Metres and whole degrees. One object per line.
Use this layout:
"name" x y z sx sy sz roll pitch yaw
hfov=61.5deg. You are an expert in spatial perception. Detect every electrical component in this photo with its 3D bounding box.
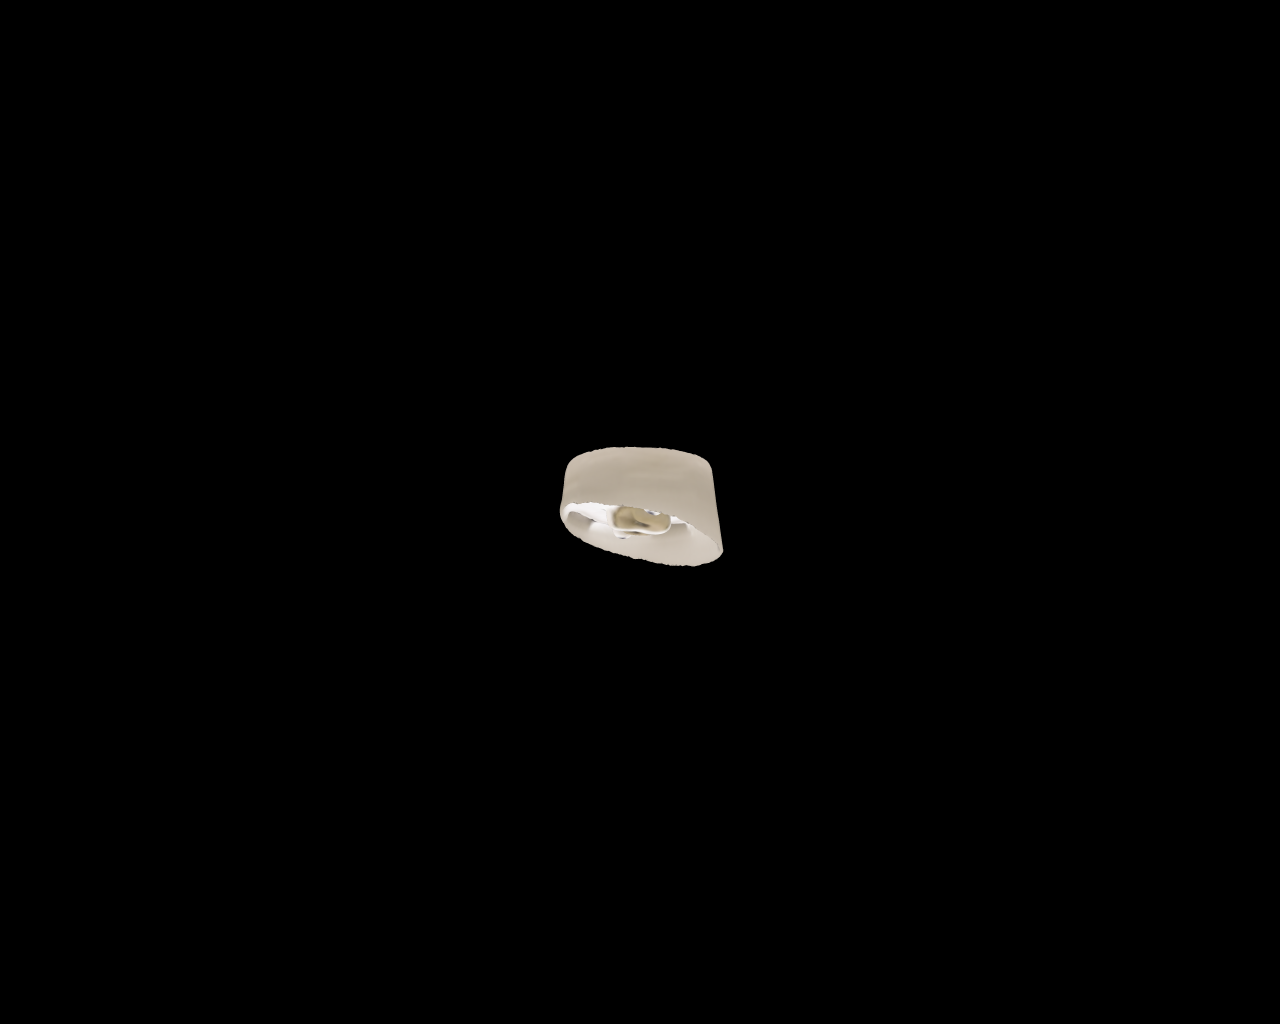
"electrical component" 0.001 -0.003 0.650 0.099 0.064 0.099 0 -16 0
